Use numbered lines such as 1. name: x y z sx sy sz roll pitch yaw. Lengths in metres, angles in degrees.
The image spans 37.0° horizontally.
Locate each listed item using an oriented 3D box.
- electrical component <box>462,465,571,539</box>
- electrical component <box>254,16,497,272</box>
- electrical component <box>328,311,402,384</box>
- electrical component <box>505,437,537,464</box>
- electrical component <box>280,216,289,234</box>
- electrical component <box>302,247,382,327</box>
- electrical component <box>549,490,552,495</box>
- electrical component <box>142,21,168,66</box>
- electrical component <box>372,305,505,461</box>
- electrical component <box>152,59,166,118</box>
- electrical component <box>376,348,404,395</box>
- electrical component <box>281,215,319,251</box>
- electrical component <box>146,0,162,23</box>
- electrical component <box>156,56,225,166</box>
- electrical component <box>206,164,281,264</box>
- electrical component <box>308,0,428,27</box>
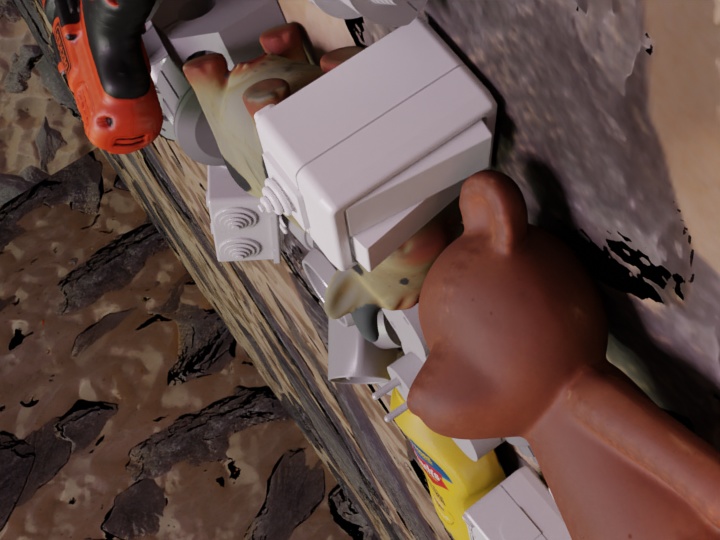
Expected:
1. electrical component: 0.112 0.177 0.709 0.061 0.061 0.096 49 169 27
2. electrical component: 0.004 -0.044 0.436 0.061 0.096 0.061 52 169 20
3. electrical component: 0.013 0.036 0.738 0.079 0.043 0.077 -11 73 41
4. electrical component: 0.093 0.077 0.555 0.078 0.040 0.040 59 169 -19
5. electrical component: -0.082 -0.063 0.897 0.076 0.047 0.065 54 169 11
6. electrical component: 0.000 0.000 0.693 0.078 0.057 0.058 52 168 23
7. electrical component: 0.128 0.122 0.527 0.081 0.042 0.064 61 170 -22
8. electrical component: -0.181 -0.197 0.813 0.064 0.099 0.099 27 149 57
9. electrical component: 0.041 0.064 0.653 0.052 0.074 0.138 38 159 59
10. electrical component: -0.146 -0.155 0.885 0.057 0.058 0.078 64 167 -21
11. electrical component: 0.030 0.071 0.809 0.043 0.043 0.081 47 166 42
12. electrical component: -0.024 -0.029 0.756 0.078 0.040 0.040 47 166 42
13. electrical component: -0.143 -0.206 0.719 0.078 0.057 0.058 51 168 28
14. electrical component: -0.090 -0.112 0.704 0.051 0.080 0.080 55 171 34
15. electrical component: -0.084 -0.062 0.781 0.099 0.048 0.099 93 173 -60
16. electrical component: -0.006 -0.119 0.405 0.081 0.043 0.043 46 165 43
